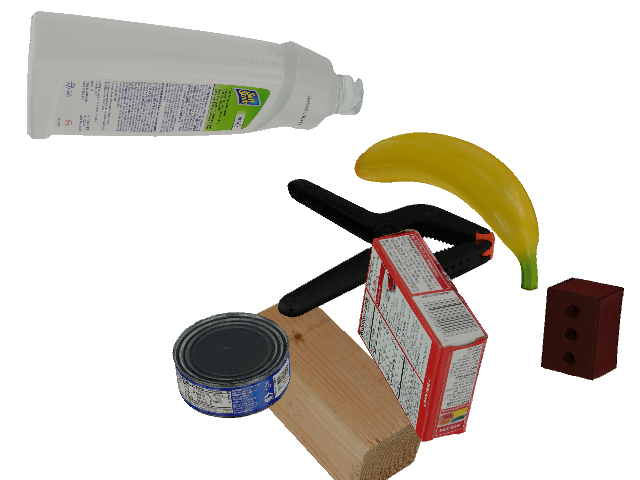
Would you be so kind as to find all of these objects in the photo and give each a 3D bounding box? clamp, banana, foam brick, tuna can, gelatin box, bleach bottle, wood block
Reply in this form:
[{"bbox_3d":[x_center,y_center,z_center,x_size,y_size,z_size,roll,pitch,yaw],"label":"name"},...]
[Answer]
[{"bbox_3d":[0.059,0.012,1.018,0.210,0.164,0.036,5,-39,8],"label":"clamp"},{"bbox_3d":[0.091,-0.040,0.763,0.037,0.070,0.198,11,20,-41],"label":"banana"},{"bbox_3d":[0.235,0.078,0.957,0.053,0.078,0.051,12,18,38],"label":"foam brick"},{"bbox_3d":[-0.065,0.092,0.790,0.086,0.034,0.086,-2,33,1],"label":"tuna can"},{"bbox_3d":[0.053,0.049,0.570,0.030,0.073,0.089,-11,42,-18],"label":"gelatin box"},{"bbox_3d":[-0.093,-0.116,0.816,0.250,0.068,0.103,3,-28,-14],"label":"bleach bottle"},{"bbox_3d":[0.008,0.162,1.144,0.090,0.090,0.206,-25,52,-32],"label":"wood block"}]
